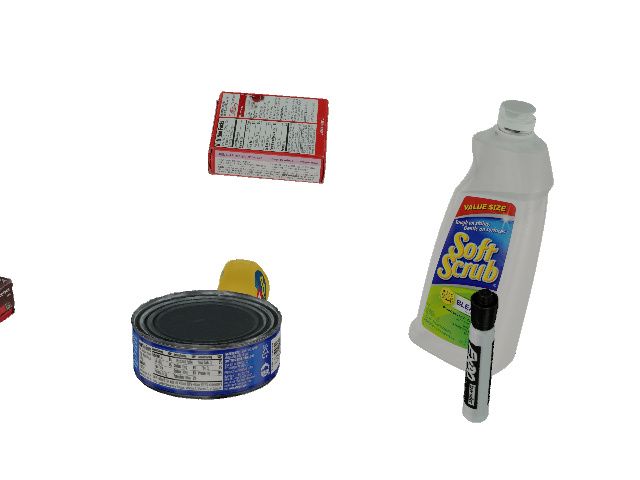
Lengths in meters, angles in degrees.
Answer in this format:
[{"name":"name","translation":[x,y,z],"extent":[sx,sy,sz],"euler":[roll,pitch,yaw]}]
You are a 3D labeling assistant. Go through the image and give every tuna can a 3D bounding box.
[{"name":"tuna can","translation":[-0.065,0.059,0.613],"extent":[0.086,0.034,0.086],"euler":[1,17,-1]}]

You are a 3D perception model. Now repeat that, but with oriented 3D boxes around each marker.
[{"name":"marker","translation":[0.111,0.081,0.741],"extent":[0.020,0.121,0.020],"euler":[-2,40,1]}]

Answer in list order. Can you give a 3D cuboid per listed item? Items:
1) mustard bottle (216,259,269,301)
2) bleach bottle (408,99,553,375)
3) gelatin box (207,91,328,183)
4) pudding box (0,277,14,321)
[{"name":"mustard bottle","translation":[-0.090,0.076,1.172],"extent":[0.058,0.096,0.191],"euler":[1,28,3]},{"name":"bleach bottle","translation":[0.145,-0.006,0.945],"extent":[0.103,0.251,0.067],"euler":[28,36,33]},{"name":"gelatin box","translation":[-0.039,-0.080,0.825],"extent":[0.089,0.030,0.073],"euler":[4,44,-1]},{"name":"pudding box","translation":[-0.331,0.055,0.900],"extent":[0.114,0.039,0.089],"euler":[10,26,20]}]
